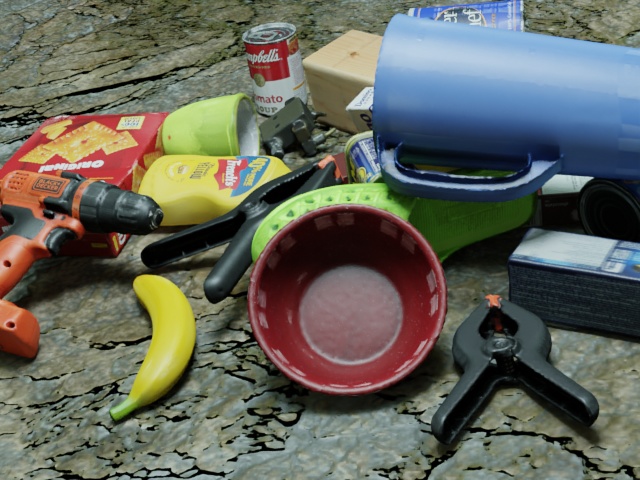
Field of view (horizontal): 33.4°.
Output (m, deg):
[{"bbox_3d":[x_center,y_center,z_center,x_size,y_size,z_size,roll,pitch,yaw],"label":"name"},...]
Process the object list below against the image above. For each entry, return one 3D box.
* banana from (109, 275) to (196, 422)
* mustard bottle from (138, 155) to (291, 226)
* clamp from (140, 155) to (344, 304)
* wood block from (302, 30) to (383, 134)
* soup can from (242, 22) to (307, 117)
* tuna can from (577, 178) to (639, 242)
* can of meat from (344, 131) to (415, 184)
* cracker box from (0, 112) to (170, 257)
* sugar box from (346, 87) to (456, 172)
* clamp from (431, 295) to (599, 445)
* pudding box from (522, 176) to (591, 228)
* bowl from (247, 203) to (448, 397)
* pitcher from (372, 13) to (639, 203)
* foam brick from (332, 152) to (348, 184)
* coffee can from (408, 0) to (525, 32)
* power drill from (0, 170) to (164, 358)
[{"bbox_3d":[-0.143,0.081,0.944,0.069,0.037,0.198,-8,31,3],"label":"banana"},{"bbox_3d":[-0.090,-0.053,1.132,0.192,0.058,0.096,2,35,18],"label":"mustard bottle"},{"bbox_3d":[-0.070,-0.017,1.035,0.209,0.036,0.165,-39,29,-26],"label":"clamp"},{"bbox_3d":[0.087,-0.171,1.238,0.090,0.090,0.206,-36,39,-26],"label":"wood block"},{"bbox_3d":[-0.056,-0.215,1.347,0.068,0.102,0.068,-7,31,4],"label":"soup can"},{"bbox_3d":[0.271,-0.023,0.949,0.033,0.086,0.086,-29,36,-26],"label":"tuna can"},{"bbox_3d":[0.064,-0.043,1.028,0.057,0.102,0.084,-12,33,-6],"label":"can of meat"},{"bbox_3d":[-0.270,-0.067,1.193,0.164,0.072,0.213,-1,33,15],"label":"cracker box"},{"bbox_3d":[0.112,-0.112,1.098,0.177,0.093,0.048,4,46,52],"label":"sugar box"},{"bbox_3d":[0.153,0.097,0.829,0.120,0.039,0.171,0,32,13],"label":"clamp"},{"bbox_3d":[0.225,-0.051,1.056,0.113,0.039,0.090,-3,31,8],"label":"pudding box"},{"bbox_3d":[0.024,0.054,0.879,0.162,0.055,0.162,-2,71,5],"label":"bowl"},{"bbox_3d":[0.169,-0.109,0.917,0.243,0.149,0.144,9,14,17],"label":"pitcher"},{"bbox_3d":[0.042,-0.063,1.116,0.078,0.051,0.053,-22,33,-19],"label":"foam brick"},{"bbox_3d":[0.183,-0.241,1.320,0.140,0.103,0.102,-2,31,12],"label":"coffee can"},{"bbox_3d":[-0.259,0.018,1.009,0.185,0.057,0.187,10,55,26],"label":"power drill"}]
